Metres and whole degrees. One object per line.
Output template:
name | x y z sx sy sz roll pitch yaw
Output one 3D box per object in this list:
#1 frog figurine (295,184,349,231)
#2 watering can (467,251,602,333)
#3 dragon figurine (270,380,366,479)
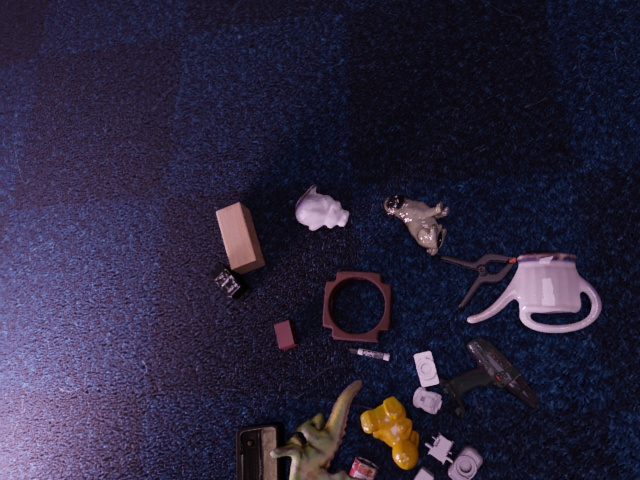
frog figurine | 0.005 -0.082 1.632 0.160 0.124 0.135 39 120 12
watering can | 0.587 0.140 1.427 0.347 0.103 0.227 0 73 13
dragon figurine | 0.025 0.595 1.399 0.413 0.120 0.246 -37 64 -12
